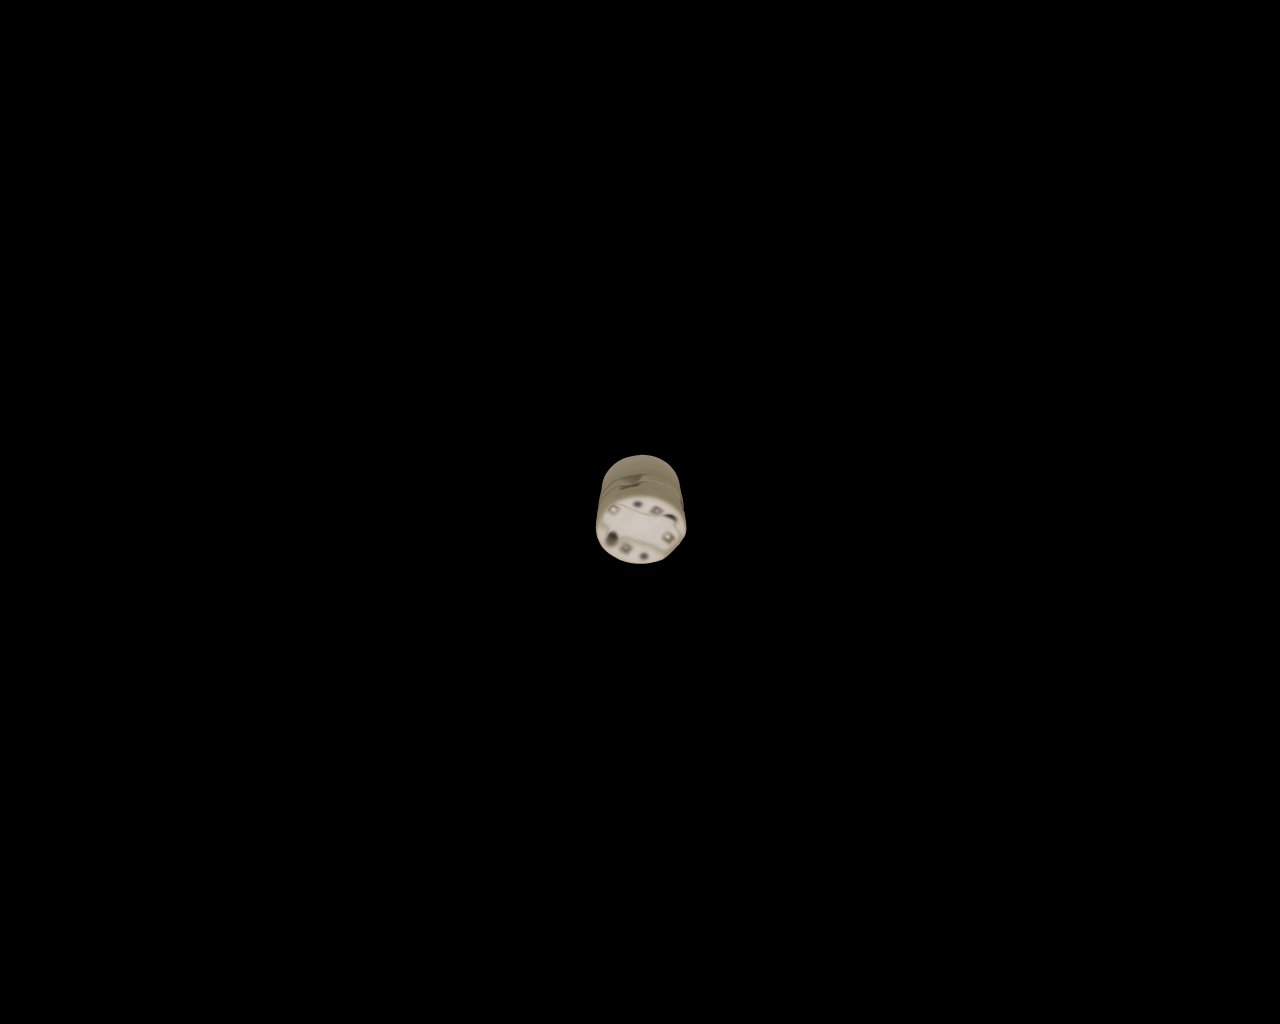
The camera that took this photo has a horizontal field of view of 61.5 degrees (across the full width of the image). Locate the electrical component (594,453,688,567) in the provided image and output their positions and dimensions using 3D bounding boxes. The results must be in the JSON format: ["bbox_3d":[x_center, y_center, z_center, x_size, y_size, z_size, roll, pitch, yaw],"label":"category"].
[{"bbox_3d":[0.001,-0.003,0.650,0.055,0.055,0.047,0,37,0],"label":"electrical component"}]
